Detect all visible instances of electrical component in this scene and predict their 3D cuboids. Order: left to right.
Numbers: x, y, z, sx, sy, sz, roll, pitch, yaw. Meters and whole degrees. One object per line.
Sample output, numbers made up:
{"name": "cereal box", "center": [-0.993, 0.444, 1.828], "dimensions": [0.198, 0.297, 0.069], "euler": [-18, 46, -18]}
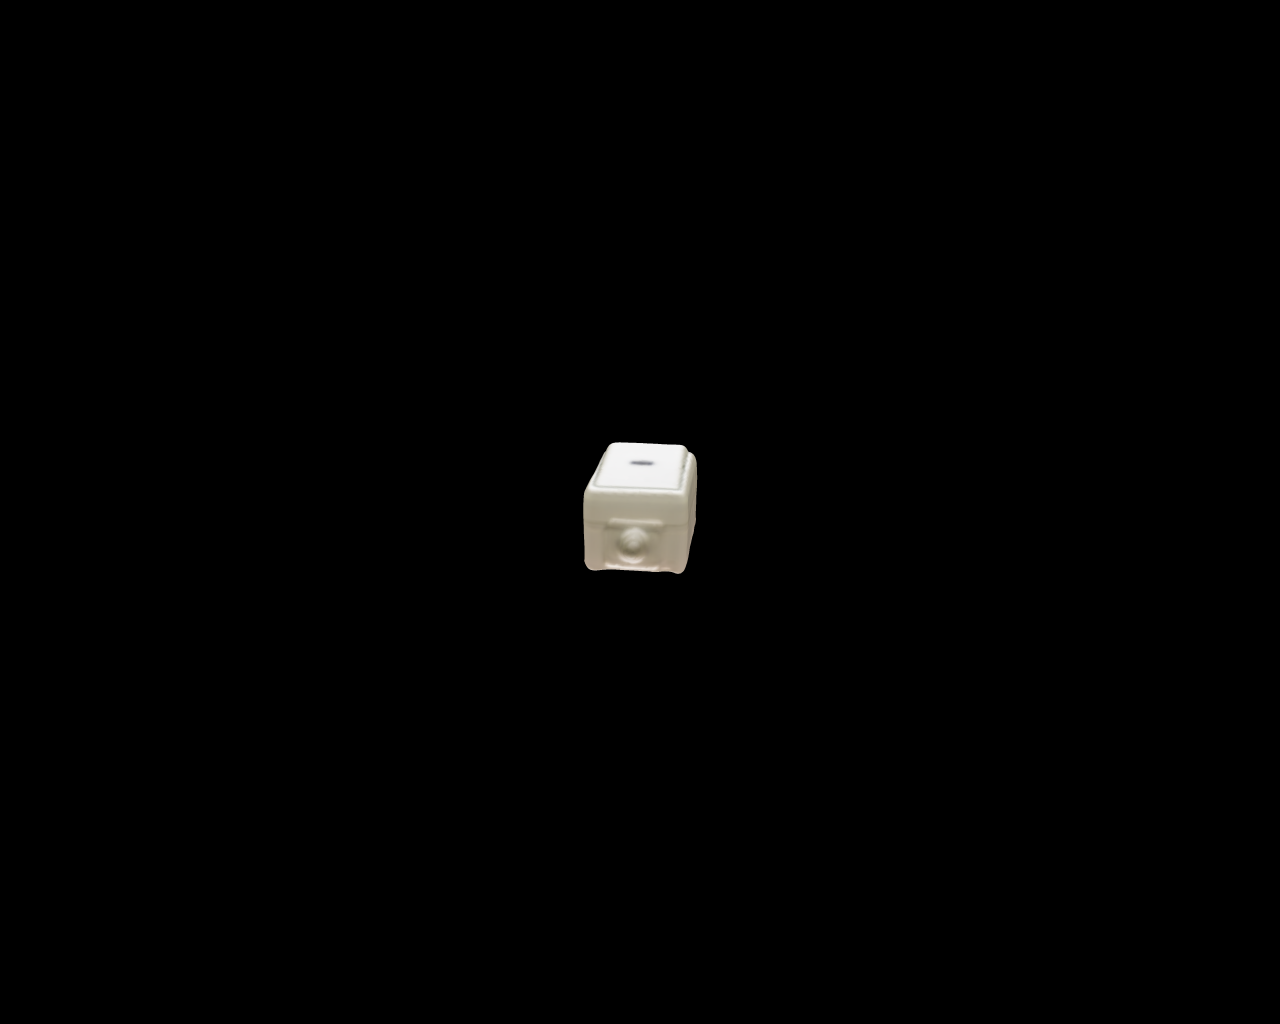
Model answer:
{"name": "electrical component", "center": [0.001, -0.003, 0.650], "dimensions": [0.062, 0.061, 0.096], "euler": [3, 22, 7]}
